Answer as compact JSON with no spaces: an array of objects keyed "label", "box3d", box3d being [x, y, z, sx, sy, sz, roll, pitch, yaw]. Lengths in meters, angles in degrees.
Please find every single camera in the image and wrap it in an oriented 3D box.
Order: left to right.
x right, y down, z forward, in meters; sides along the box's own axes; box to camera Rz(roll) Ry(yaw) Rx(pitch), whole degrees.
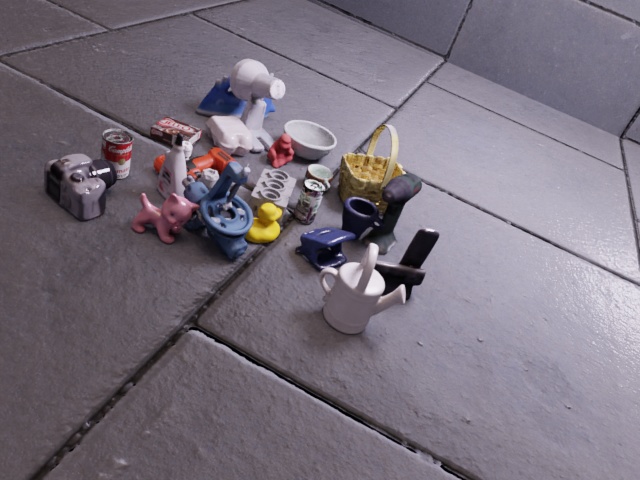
[{"label":"camera","box3d":[-0.505,-0.132,1.247,0.143,0.101,0.137,36,37,21]}]

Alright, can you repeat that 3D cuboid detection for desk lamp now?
[{"label":"desk lamp","box3d":[-0.181,-0.400,1.683,0.118,0.213,0.202,-13,47,-39]}]

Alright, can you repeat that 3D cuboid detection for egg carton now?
[{"label":"egg carton","box3d":[-0.258,-0.299,1.632,0.107,0.069,0.150,-8,44,-35]}]

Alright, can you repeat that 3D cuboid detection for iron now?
[{"label":"iron","box3d":[-0.257,-0.459,1.787,0.259,0.141,0.118,-11,45,-38]}]

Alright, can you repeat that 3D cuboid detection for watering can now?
[{"label":"watering can","box3d":[0.088,0.092,1.170,0.173,0.194,0.100,8,36,-18]}]

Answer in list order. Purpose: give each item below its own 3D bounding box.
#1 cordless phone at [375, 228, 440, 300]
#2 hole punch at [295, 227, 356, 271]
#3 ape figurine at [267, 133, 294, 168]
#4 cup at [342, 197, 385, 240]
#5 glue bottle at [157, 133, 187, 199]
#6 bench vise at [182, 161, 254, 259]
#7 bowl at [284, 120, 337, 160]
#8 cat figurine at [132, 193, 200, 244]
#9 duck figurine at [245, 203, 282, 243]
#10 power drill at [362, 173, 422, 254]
[{"label":"cordless phone","box3d":[0.181,0.036,1.304,0.148,0.185,0.094,9,36,-17]},{"label":"hole punch","box3d":[0.012,0.005,1.341,0.109,0.091,0.100,-18,50,-43]},{"label":"ape figurine","box3d":[-0.109,-0.262,1.639,0.078,0.092,0.076,6,37,-20]},{"label":"cup","box3d":[0.103,-0.041,1.447,0.117,0.095,0.092,34,36,18]},{"label":"glue bottle","box3d":[-0.336,-0.171,1.325,0.078,0.173,0.037,40,39,25]},{"label":"bench vise","box3d":[-0.227,-0.089,1.229,0.207,0.220,0.122,27,35,9]},{"label":"bowl","box3d":[-0.038,-0.292,1.734,0.167,0.075,0.167,14,35,-10]},{"label":"cat figurine","box3d":[-0.329,-0.061,1.228,0.128,0.118,0.067,20,34,-2]},{"label":"duck figurine","box3d":[-0.132,-0.046,1.338,0.105,0.086,0.077,-16,48,-41]},{"label":"power drill","box3d":[0.180,-0.073,1.431,0.075,0.208,0.230,30,35,13]}]
